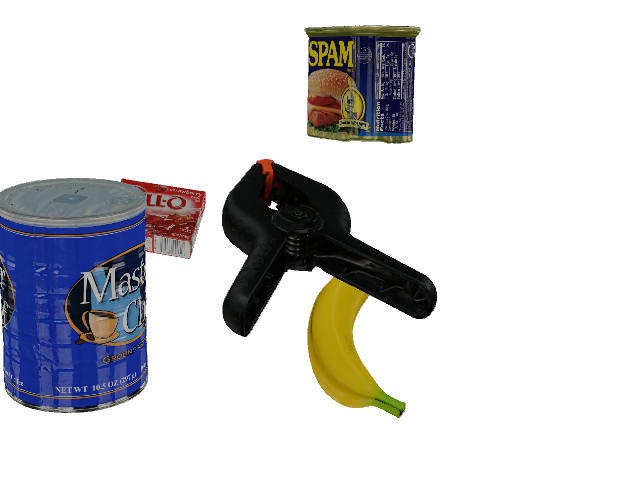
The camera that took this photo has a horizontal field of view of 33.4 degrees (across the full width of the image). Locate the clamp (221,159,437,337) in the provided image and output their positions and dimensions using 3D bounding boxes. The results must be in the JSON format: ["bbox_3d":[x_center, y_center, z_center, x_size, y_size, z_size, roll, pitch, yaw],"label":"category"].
[{"bbox_3d":[-0.022,0.003,0.630,0.120,0.039,0.172,-4,28,-28],"label":"clamp"}]

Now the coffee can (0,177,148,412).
[{"bbox_3d":[-0.174,0.036,0.754,0.103,0.140,0.103,2,18,-1],"label":"coffee can"}]

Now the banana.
[{"bbox_3d":[0.022,0.077,0.876,0.069,0.037,0.198,15,32,-14],"label":"banana"}]

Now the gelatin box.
[{"bbox_3d":[-0.166,-0.023,1.071,0.089,0.030,0.073,10,45,1],"label":"gelatin box"}]

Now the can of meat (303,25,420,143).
[{"bbox_3d":[0.029,-0.118,0.805,0.057,0.084,0.102,-4,11,-28],"label":"can of meat"}]
